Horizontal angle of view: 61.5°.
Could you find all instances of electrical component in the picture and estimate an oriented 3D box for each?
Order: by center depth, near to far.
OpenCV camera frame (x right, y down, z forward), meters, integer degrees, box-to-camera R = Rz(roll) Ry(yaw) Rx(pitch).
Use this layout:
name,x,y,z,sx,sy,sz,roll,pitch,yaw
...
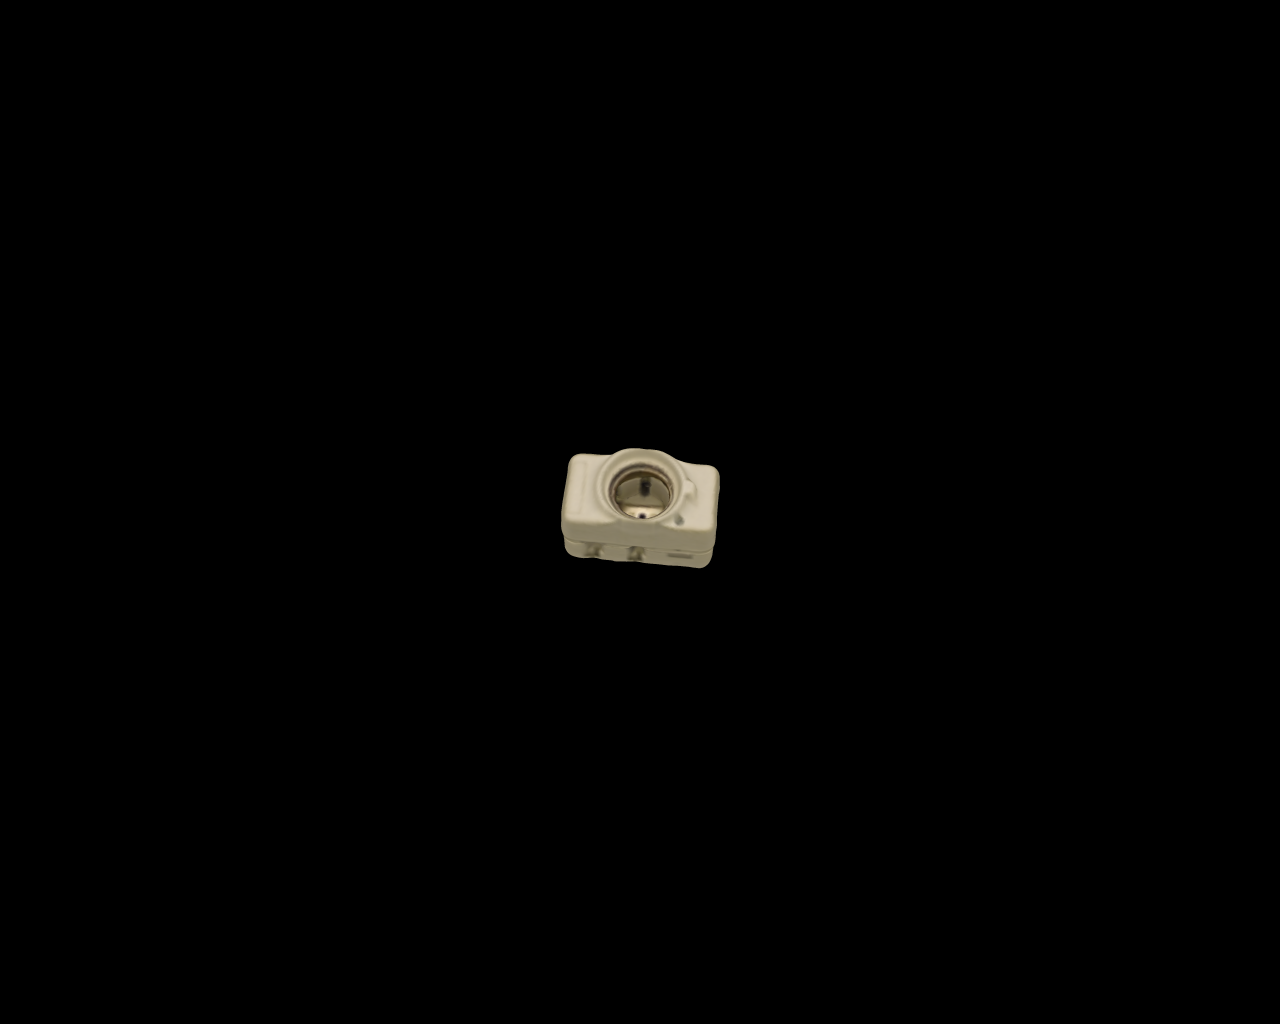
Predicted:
name,x,y,z,sx,sy,sz,roll,pitch,yaw
electrical component,0.001,-0.003,0.650,0.089,0.050,0.055,5,-31,3
